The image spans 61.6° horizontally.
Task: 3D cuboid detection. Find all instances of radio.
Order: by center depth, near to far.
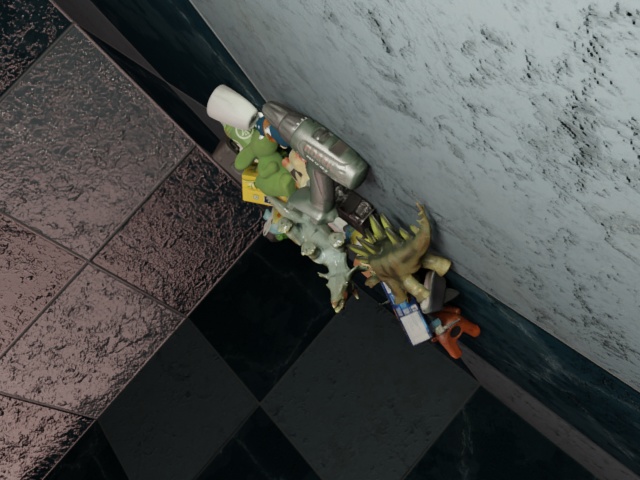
[{"bbox_3d":[-0.221,-0.233,1.683,0.229,0.073,0.131,42,-148,-16],"label":"radio"}]

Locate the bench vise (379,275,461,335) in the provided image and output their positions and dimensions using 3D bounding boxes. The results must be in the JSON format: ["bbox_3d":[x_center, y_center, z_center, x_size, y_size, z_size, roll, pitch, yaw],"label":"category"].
[{"bbox_3d":[0.260,0.162,1.466,0.241,0.129,0.223,55,167,25],"label":"bench vise"}]

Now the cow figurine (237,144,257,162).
[{"bbox_3d":[-0.169,-0.254,1.517,0.167,0.068,0.098,37,168,26],"label":"cow figurine"}]

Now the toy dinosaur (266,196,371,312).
[{"bbox_3d":[-0.010,-0.005,1.392,0.405,0.131,0.192,54,-179,32],"label":"toy dinosaur"}]

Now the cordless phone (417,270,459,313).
[{"bbox_3d":[0.243,0.086,1.311,0.184,0.089,0.146,54,177,8],"label":"cordless phone"}]

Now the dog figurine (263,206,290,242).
[{"bbox_3d":[-0.060,-0.059,1.672,0.219,0.108,0.192,12,-141,-17],"label":"dog figurine"}]

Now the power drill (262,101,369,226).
[{"bbox_3d":[-0.019,-0.139,1.025,0.232,0.086,0.207,32,140,19],"label":"power drill"}]

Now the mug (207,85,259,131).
[{"bbox_3d":[-0.198,-0.298,1.265,0.107,0.081,0.109,30,168,11],"label":"mug"}]

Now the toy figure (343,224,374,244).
[{"bbox_3d":[0.118,-0.008,1.395,0.082,0.089,0.180,29,-172,-22],"label":"toy figure"}]

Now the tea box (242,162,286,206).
[{"bbox_3d":[-0.125,-0.148,1.484,0.170,0.068,0.098,10,136,5],"label":"tea box"}]

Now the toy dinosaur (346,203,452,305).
[{"bbox_3d":[0.163,0.036,1.127,0.198,0.105,0.471,37,158,-2],"label":"toy dinosaur"}]

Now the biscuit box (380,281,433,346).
[{"bbox_3d":[0.211,0.161,1.351,0.063,0.059,0.202,27,-142,-86],"label":"biscuit box"}]

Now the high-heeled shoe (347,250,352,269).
[{"bbox_3d":[0.043,-0.005,1.651,0.145,0.086,0.249,45,-161,-42],"label":"high-heeled shoe"}]

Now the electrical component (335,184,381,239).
[{"bbox_3d":[0.084,-0.064,1.279,0.115,0.058,0.134,41,175,24],"label":"electrical component"}]

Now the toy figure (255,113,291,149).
[{"bbox_3d":[-0.088,-0.229,1.121,0.057,0.064,0.155,21,-173,-34],"label":"toy figure"}]

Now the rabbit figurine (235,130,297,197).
[{"bbox_3d":[-0.125,-0.206,1.333,0.159,0.121,0.170,7,129,31],"label":"rabbit figurine"}]

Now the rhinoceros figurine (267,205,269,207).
[{"bbox_3d":[-0.136,-0.161,1.843,0.190,0.112,0.073,53,153,30],"label":"rhinoceros figurine"}]

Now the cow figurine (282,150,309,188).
[{"bbox_3d":[-0.021,-0.147,1.204,0.127,0.085,0.194,45,175,26],"label":"cow figurine"}]

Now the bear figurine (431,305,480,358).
[{"bbox_3d":[0.342,0.231,1.555,0.131,0.120,0.196,40,178,-30],"label":"bear figurine"}]
